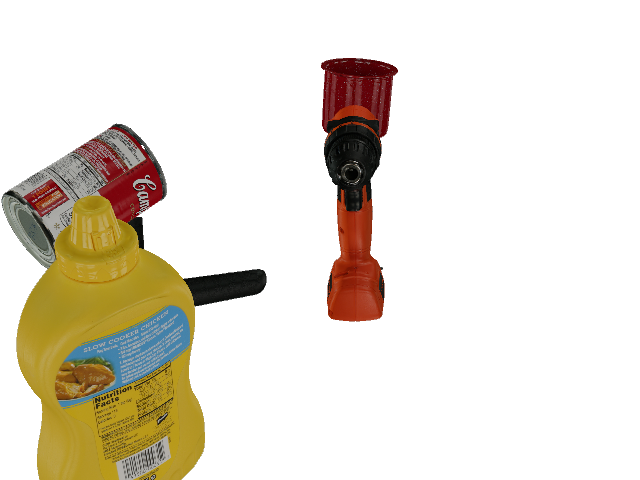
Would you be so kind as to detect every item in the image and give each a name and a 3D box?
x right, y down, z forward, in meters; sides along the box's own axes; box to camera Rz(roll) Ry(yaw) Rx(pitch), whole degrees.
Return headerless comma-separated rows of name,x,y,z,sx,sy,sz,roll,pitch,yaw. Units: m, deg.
power drill,0.033,-0.023,1.004,0.057,0.188,0.184,1,20,4
mustard bottle,-0.112,0.060,0.570,0.096,0.192,0.058,-23,43,-30
soup can,-0.174,-0.033,0.790,0.102,0.068,0.069,-37,19,-28
clamp,-0.174,0.046,1.022,0.165,0.036,0.209,26,36,25
mug,0.051,-0.174,1.305,0.093,0.081,0.117,17,26,29
